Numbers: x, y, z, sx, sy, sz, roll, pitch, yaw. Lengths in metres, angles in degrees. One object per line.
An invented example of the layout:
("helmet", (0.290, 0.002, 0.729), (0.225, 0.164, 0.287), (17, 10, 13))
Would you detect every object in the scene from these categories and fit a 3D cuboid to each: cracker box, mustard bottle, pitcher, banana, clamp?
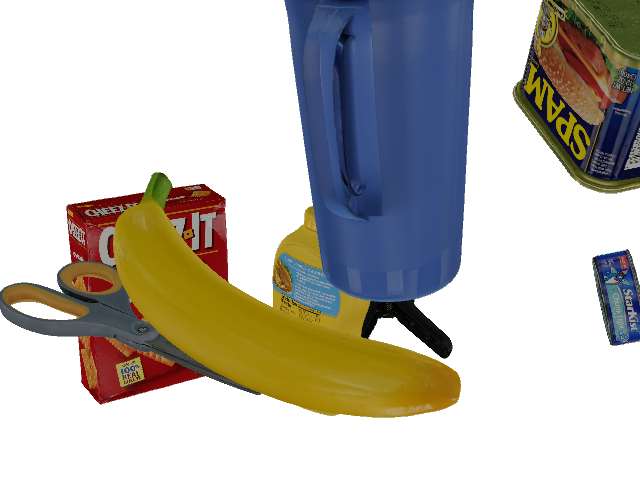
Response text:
("cracker box", (-0.185, 0.058, 1.182), (0.163, 0.214, 0.072), (-11, 23, -29))
("mustard bottle", (-0.001, 0.047, 0.917), (0.058, 0.192, 0.096), (-13, 27, -43))
("pitcher", (0.042, -0.077, 0.768), (0.149, 0.243, 0.145), (-14, 29, -17))
("banana", (-0.032, 0.031, 0.485), (0.198, 0.069, 0.037), (34, -24, 25))
("clamp", (0.082, 0.073, 1.189), (0.120, 0.171, 0.039), (5, -43, -4))

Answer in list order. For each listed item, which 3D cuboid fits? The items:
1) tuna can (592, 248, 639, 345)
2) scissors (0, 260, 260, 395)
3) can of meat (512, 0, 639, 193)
("tuna can", (0.275, 0.053, 0.981), (0.034, 0.086, 0.086), (-12, -2, 11))
("scissors", (-0.118, 0.053, 0.718), (0.202, 0.016, 0.096), (12, 29, 14))
("can of meat", (0.152, -0.090, 0.568), (0.057, 0.084, 0.102), (-11, 48, -16))
